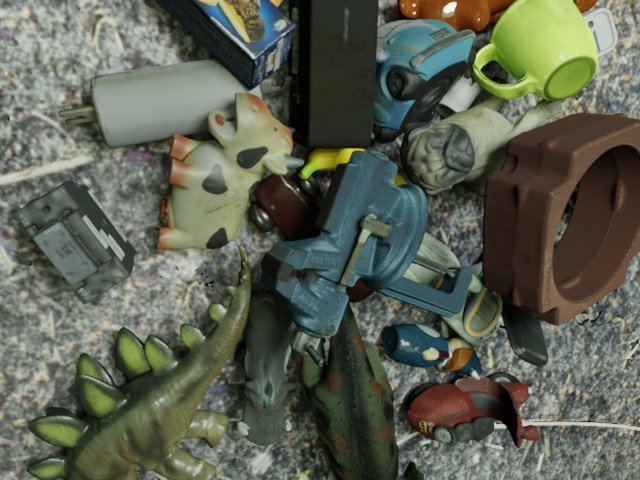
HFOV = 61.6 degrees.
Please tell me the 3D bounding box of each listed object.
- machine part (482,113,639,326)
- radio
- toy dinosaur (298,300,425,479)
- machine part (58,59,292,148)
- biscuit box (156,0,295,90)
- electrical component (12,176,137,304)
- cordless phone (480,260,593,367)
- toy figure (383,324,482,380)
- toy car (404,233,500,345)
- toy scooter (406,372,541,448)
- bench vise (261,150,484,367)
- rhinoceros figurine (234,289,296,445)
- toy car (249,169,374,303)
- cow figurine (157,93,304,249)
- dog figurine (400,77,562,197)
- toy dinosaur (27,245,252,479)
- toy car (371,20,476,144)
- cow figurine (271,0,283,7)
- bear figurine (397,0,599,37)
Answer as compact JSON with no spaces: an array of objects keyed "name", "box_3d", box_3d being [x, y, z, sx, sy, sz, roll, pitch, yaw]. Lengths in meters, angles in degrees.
[{"name":"machine part","box_3d":[0.270,-0.026,0.585,0.201,0.087,0.201,-22,121,-28]},{"name":"radio","box_3d":[0.009,-0.216,0.574,0.073,0.131,0.229,-1,104,-14]},{"name":"toy dinosaur","box_3d":[0.049,0.226,0.642,0.131,0.192,0.404,-22,117,-7]},{"name":"machine part","box_3d":[-0.150,-0.150,0.579,0.243,0.079,0.079,-13,106,-12]},{"name":"biscuit box","box_3d":[-0.117,-0.247,0.532,0.202,0.063,0.059,44,73,2]},{"name":"electrical component","box_3d":[-0.250,-0.002,0.558,0.058,0.134,0.114,-35,107,-5]},{"name":"cordless phone","box_3d":[0.288,0.089,0.687,0.146,0.184,0.088,25,132,-17]},{"name":"toy figure","box_3d":[0.161,0.153,0.734,0.154,0.064,0.057,17,120,-22]},{"name":"toy car","box_3d":[0.174,0.066,0.722,0.201,0.056,0.073,42,91,-19]},{"name":"toy scooter","box_3d":[0.218,0.239,0.733,0.184,0.135,0.075,-10,107,-10]},{"name":"bench vise","box_3d":[0.069,0.033,0.568,0.240,0.129,0.223,21,77,-21]},{"name":"rhinoceros figurine","box_3d":[-0.062,0.151,0.655,0.073,0.112,0.190,4,97,-18]},{"name":"toy car","box_3d":[-0.001,-0.002,0.664,0.089,0.053,0.202,-36,109,18]},{"name":"cow figurine","box_3d":[-0.099,-0.068,0.576,0.127,0.086,0.194,7,133,-23]},{"name":"dog figurine","box_3d":[0.173,-0.083,0.631,0.190,0.121,0.172,-32,124,-21]},{"name":"toy dinosaur","box_3d":[-0.207,0.211,0.626,0.471,0.105,0.198,-45,108,5]},{"name":"toy car","box_3d":[0.093,-0.190,0.607,0.109,0.161,0.103,-30,77,-23]},{"name":"cow figurine","box_3d":[-0.077,-0.325,0.553,0.068,0.098,0.167,-14,118,-39]},{"name":"bear figurine","box_3d":[0.198,-0.279,0.610,0.196,0.132,0.120,-36,127,-10]}]
